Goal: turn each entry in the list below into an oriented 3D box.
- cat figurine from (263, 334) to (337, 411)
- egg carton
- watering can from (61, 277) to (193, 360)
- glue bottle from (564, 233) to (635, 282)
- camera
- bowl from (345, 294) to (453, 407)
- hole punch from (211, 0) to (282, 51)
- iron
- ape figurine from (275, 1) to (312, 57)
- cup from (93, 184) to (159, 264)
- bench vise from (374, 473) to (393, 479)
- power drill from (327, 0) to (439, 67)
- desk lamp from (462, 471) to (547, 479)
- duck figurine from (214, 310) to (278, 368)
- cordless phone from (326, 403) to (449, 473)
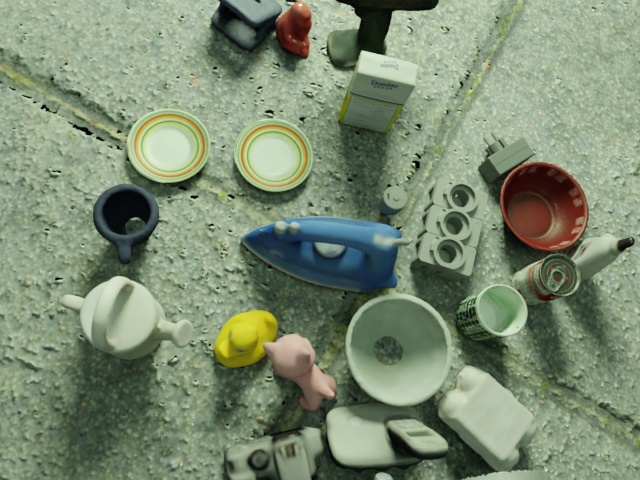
[{"bbox_3d":[-0.025,0.187,0.834,0.067,0.117,0.128,-42,85,-17],"label":"cat figurine"},{"bbox_3d":[0.257,0.273,0.882,0.150,0.069,0.107,42,73,3],"label":"egg carton"},{"bbox_3d":[-0.262,0.105,0.777,0.173,0.194,0.101,-4,76,-10],"label":"watering can"},{"bbox_3d":[0.450,0.022,0.928,0.037,0.173,0.078,34,73,1],"label":"glue bottle"},{"bbox_3d":[-0.053,0.341,0.796,0.143,0.100,0.137,-12,77,-12],"label":"camera"},{"bbox_3d":[0.114,0.170,0.884,0.167,0.074,0.167,2,75,-9],"label":"bowl"},{"bbox_3d":[-0.128,-0.407,0.991,0.108,0.091,0.101,38,73,2],"label":"hole punch"},{"bbox_3d":[0.008,0.003,0.876,0.258,0.141,0.119,8,74,-7],"label":"iron"},{"bbox_3d":[-0.039,-0.376,0.997,0.076,0.092,0.078,37,73,2],"label":"ape figurine"},{"bbox_3d":[-0.283,-0.014,0.857,0.092,0.095,0.118,-1,75,-9],"label":"cup"},{"bbox_3d":[0.062,0.418,0.732,0.121,0.219,0.207,-5,76,-10],"label":"bench vise"},{"bbox_3d":[0.074,-0.379,0.955,0.230,0.208,0.075,-10,77,-12],"label":"power drill"},{"bbox_3d":[0.233,0.405,0.767,0.118,0.213,0.203,1,75,-9],"label":"desk lamp"},{"bbox_3d":[-0.109,0.143,0.848,0.105,0.086,0.077,-35,83,-16],"label":"duck figurine"},{"bbox_3d":[0.089,0.276,0.793,0.148,0.185,0.094,-4,76,-10],"label":"cordless phone"}]
